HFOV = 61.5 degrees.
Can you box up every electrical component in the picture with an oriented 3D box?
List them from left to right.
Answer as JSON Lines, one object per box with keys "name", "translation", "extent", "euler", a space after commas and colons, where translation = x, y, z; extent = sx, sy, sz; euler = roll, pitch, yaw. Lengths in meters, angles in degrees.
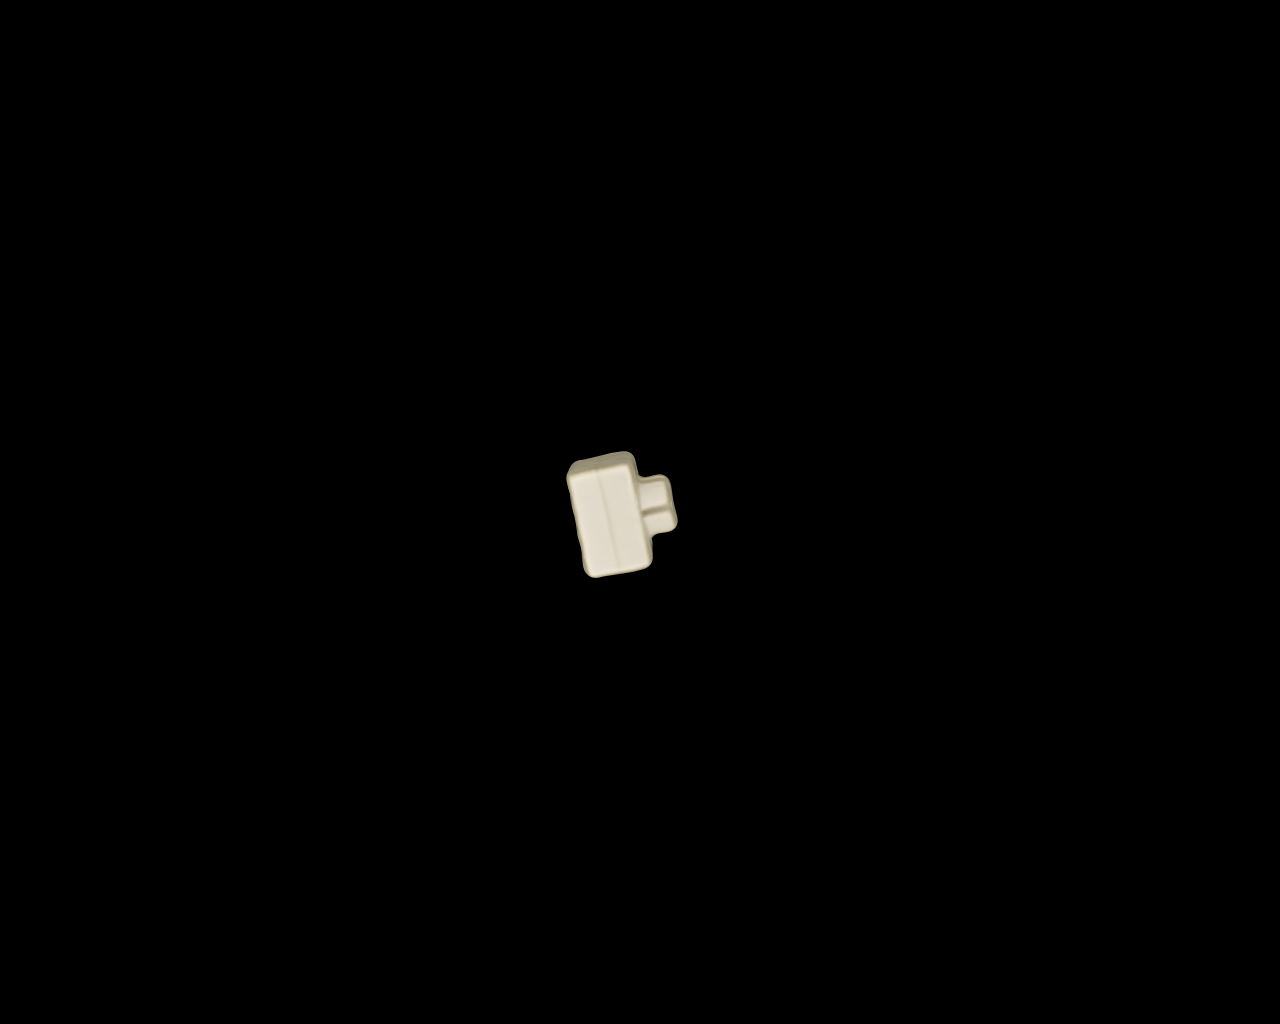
{"name": "electrical component", "translation": [0.001, -0.003, 0.650], "extent": [0.077, 0.065, 0.047], "euler": [-11, 11, 2]}
